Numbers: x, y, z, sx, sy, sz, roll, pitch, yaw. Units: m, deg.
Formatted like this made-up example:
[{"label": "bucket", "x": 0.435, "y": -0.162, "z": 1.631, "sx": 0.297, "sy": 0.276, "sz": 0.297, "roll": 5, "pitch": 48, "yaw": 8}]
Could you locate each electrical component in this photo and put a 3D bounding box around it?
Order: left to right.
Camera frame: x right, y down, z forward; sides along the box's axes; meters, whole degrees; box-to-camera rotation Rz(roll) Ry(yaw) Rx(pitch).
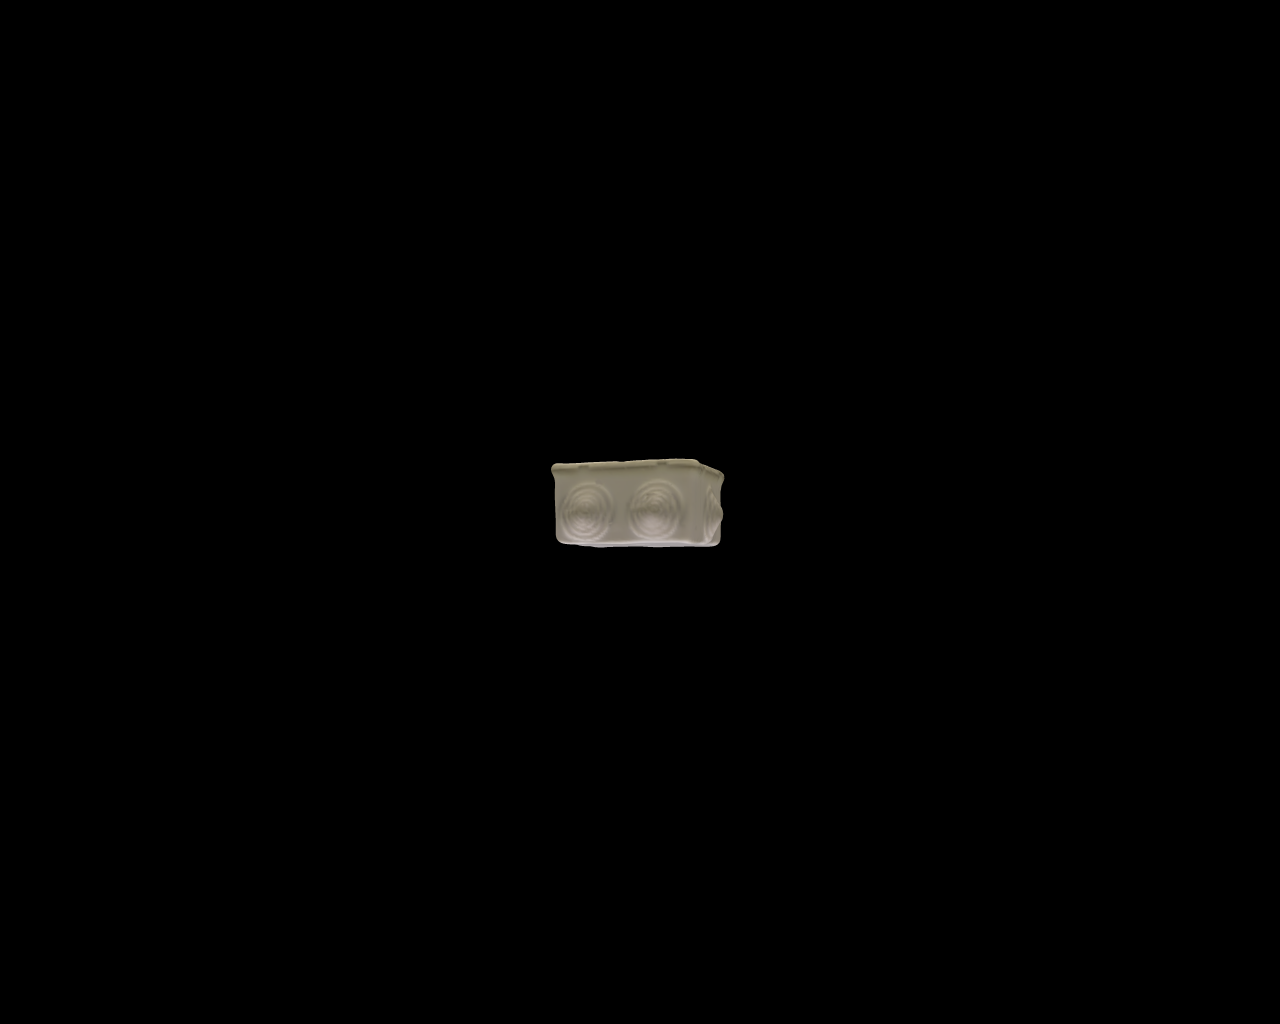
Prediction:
[{"label": "electrical component", "x": 0.001, "y": -0.003, "z": 0.650, "sx": 0.100, "sy": 0.048, "sz": 0.100, "roll": -1, "pitch": -3, "yaw": 15}]
